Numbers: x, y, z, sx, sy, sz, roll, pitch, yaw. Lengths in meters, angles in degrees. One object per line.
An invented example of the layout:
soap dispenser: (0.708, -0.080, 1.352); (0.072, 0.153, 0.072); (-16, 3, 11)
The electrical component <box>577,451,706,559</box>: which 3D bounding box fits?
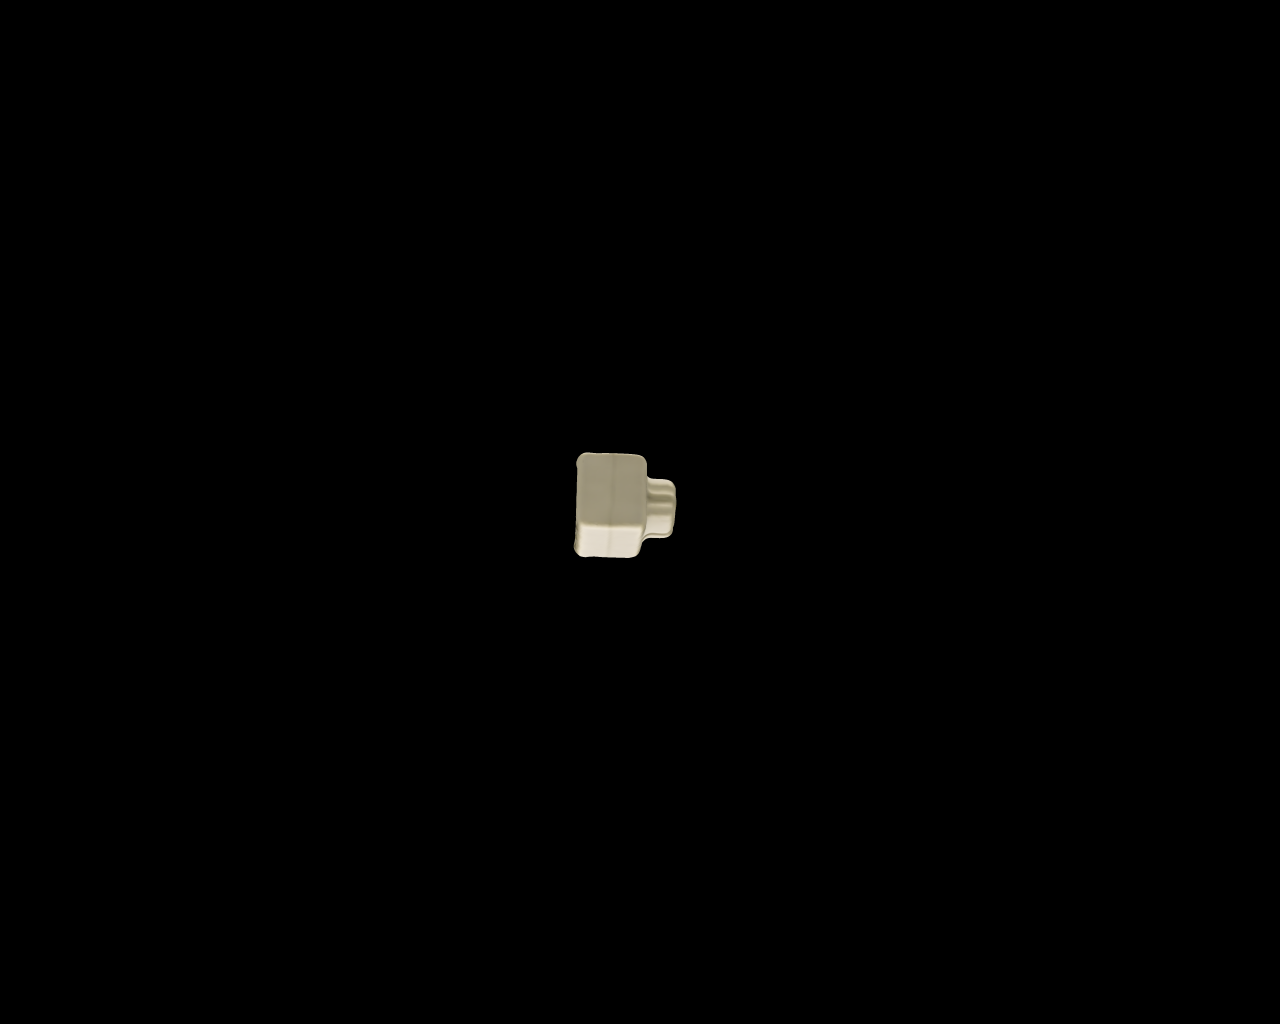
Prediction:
electrical component: (0.001, -0.003, 0.650); (0.077, 0.047, 0.065); (1, -19, -3)
